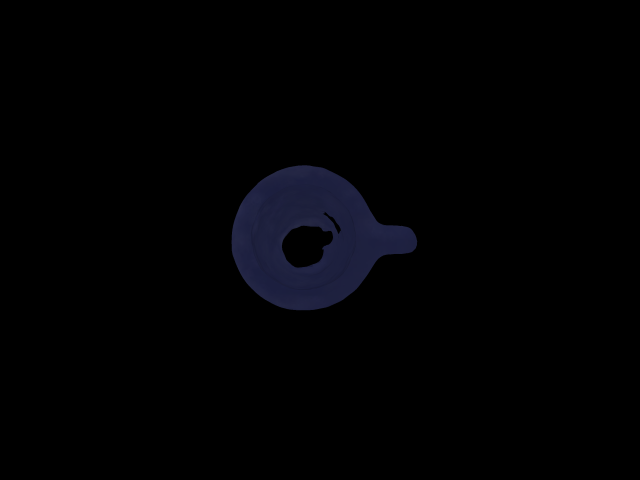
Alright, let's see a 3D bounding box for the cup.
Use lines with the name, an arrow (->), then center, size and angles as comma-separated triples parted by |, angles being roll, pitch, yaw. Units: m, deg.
cup -> 0.004, 0.001, 0.400 | 0.117, 0.095, 0.092 | 0, 85, 0
